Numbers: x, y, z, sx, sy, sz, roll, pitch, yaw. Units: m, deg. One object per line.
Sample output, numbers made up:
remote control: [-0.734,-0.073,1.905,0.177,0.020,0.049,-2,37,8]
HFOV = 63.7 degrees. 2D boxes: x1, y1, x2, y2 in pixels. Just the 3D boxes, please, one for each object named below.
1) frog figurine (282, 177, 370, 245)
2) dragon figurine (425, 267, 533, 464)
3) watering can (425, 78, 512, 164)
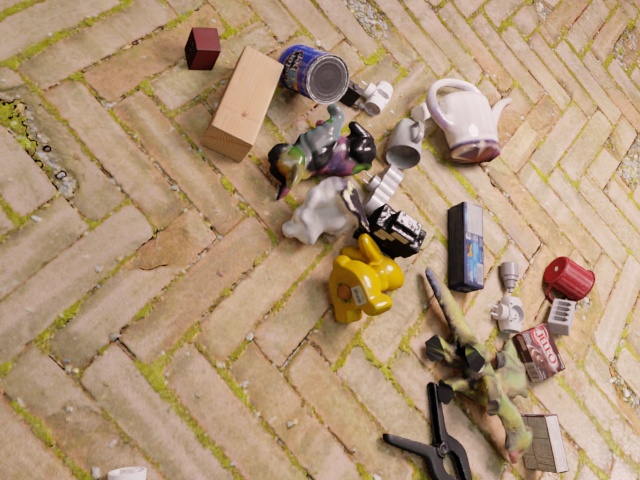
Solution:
frog figurine: [0.003,-0.052,1.035,0.135,0.158,0.125,39,36,-58]
dragon figurine: [0.353,0.257,1.105,0.241,0.120,0.418,14,56,-41]
watering can: [0.405,-0.301,1.312,0.348,0.103,0.227,-1,74,-34]
